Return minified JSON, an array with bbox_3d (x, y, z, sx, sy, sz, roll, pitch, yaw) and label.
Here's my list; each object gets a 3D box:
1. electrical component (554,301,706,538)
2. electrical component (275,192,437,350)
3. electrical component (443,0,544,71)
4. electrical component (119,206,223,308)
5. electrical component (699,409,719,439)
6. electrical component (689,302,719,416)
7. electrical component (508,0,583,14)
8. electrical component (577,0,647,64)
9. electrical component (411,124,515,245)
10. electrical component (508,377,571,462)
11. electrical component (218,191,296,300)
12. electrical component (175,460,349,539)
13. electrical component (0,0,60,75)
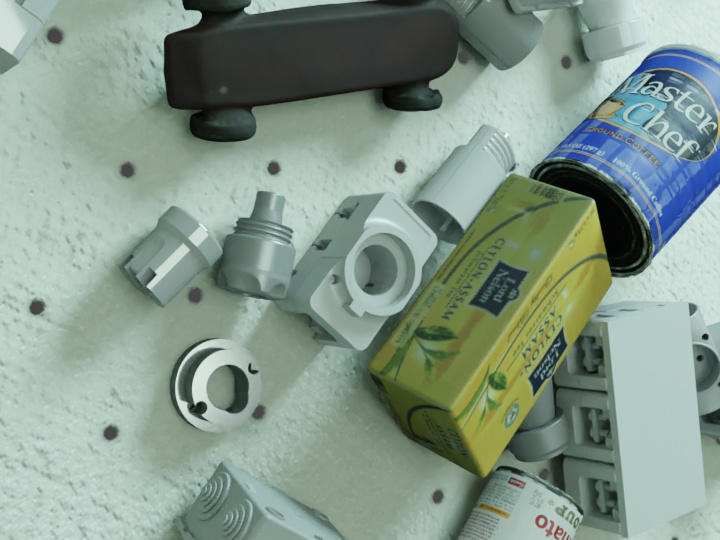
[{"bbox_3d":[0.189,0.102,0.770,0.089,0.062,0.150,-10,96,-36],"label":"electrical component"},{"bbox_3d":[0.000,0.000,0.663,0.050,0.056,0.089,44,70,-24],"label":"electrical component"},{"bbox_3d":[0.079,-0.175,0.716,0.081,0.043,0.043,37,73,-26],"label":"electrical component"},{"bbox_3d":[-0.108,-0.007,0.609,0.046,0.040,0.040,-48,113,-16],"label":"electrical component"},{"bbox_3d":[0.312,0.107,0.856,0.077,0.047,0.065,20,80,-30],"label":"electrical component"},{"bbox_3d":[0.265,0.062,0.817,0.079,0.044,0.077,-21,103,7],"label":"electrical component"},{"bbox_3d":[0.125,-0.223,0.714,0.100,0.048,0.099,-21,85,-48],"label":"electrical component"},{"bbox_3d":[0.180,-0.181,0.775,0.045,0.045,0.055,-22,102,-29],"label":"electrical component"},{"bbox_3d":[0.075,-0.061,0.714,0.043,0.043,0.081,47,68,-23],"label":"electrical component"},{"bbox_3d":[0.118,0.098,0.741,0.045,0.045,0.055,-26,104,-28],"label":"electrical component"},{"bbox_3d":[-0.059,-0.015,0.635,0.043,0.043,0.062,16,81,-30],"label":"electrical component"},{"bbox_3d":[-0.047,0.159,0.613,0.100,0.100,0.048,35,86,-26],"label":"electrical component"},{"bbox_3d":[-0.206,-0.143,0.541,0.089,0.050,0.055,35,73,-26],"label":"electrical component"}]
